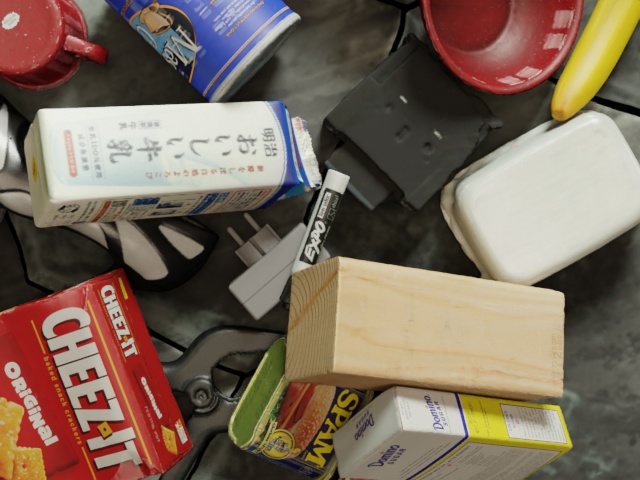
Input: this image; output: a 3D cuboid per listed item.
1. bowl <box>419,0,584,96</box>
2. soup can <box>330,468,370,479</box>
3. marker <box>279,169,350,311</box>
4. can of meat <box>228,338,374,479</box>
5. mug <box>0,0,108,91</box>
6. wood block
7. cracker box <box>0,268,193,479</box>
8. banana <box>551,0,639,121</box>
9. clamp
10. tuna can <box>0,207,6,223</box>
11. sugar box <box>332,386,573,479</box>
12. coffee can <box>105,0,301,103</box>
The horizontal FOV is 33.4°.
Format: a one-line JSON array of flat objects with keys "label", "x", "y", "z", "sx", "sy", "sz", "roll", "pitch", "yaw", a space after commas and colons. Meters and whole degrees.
[{"label": "bowl", "x": 0.139, "y": -0.201, "z": 0.883, "sx": 0.161, "sy": 0.055, "sz": 0.162, "roll": -3, "pitch": 98, "yaw": -26}, {"label": "soup can", "x": 0.065, "y": 0.214, "z": 0.921, "sx": 0.102, "sy": 0.068, "sz": 0.068, "roll": 37, "pitch": 92, "yaw": -5}, {"label": "marker", "x": -0.006, "y": 0.001, "z": 0.879, "sx": 0.020, "sy": 0.020, "sz": 0.121, "roll": 21, "pitch": 92, "yaw": -3}, {"label": "can of meat", "x": -0.017, "y": 0.142, "z": 0.894, "sx": 0.083, "sy": 0.057, "sz": 0.102, "roll": 28, "pitch": 91, "yaw": -26}, {"label": "mug", "x": -0.232, "y": -0.168, "z": 0.878, "sx": 0.117, "sy": 0.081, "sz": 0.093, "roll": 20, "pitch": 93, "yaw": -3}, {"label": "wood block", "x": 0.085, "y": 0.076, "z": 0.858, "sx": 0.205, "sy": 0.091, "sz": 0.090, "roll": 9, "pitch": 76, "yaw": -23}, {"label": "cracker box", "x": -0.236, "y": 0.136, "z": 0.878, "sx": 0.214, "sy": 0.072, "sz": 0.164, "roll": -19, "pitch": 94, "yaw": 17}, {"label": "banana", "x": 0.245, "y": -0.190, "z": 0.900, "sx": 0.037, "sy": 0.069, "sz": 0.198, "roll": 28, "pitch": 100, "yaw": 30}, {"label": "clamp", "x": -0.111, "y": 0.127, "z": 0.925, "sx": 0.210, "sy": 0.036, "sz": 0.164, "roll": -33, "pitch": 94, "yaw": -1}, {"label": "tuna can", "x": -0.313, "y": -0.037, "z": 0.909, "sx": 0.086, "sy": 0.034, "sz": 0.086, "roll": 0, "pitch": 94, "yaw": -2}, {"label": "sugar box", "x": 0.108, "y": 0.164, "z": 0.872, "sx": 0.176, "sy": 0.093, "sz": 0.048, "roll": 14, "pitch": 49, "yaw": -29}, {"label": "coffee can", "x": -0.100, "y": -0.192, "z": 0.869, "sx": 0.140, "sy": 0.103, "sz": 0.103, "roll": 44, "pitch": 92, "yaw": -4}]
